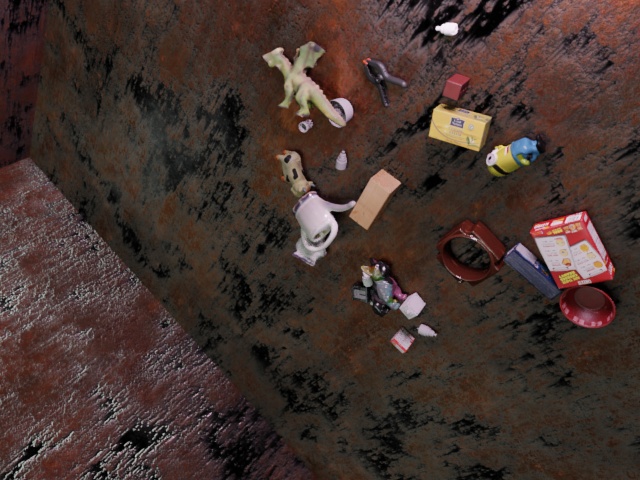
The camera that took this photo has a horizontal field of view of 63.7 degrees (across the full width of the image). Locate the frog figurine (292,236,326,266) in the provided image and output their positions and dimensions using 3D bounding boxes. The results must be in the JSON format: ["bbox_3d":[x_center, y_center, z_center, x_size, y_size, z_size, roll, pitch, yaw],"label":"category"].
[{"bbox_3d":[-0.030,0.019,2.217,0.139,0.122,0.159,32,97,29],"label":"frog figurine"}]

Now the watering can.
[{"bbox_3d":[0.006,-0.104,2.058,0.227,0.105,0.341,56,132,21],"label":"watering can"}]

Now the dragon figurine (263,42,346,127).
[{"bbox_3d":[-0.045,-0.572,1.821,0.414,0.123,0.238,28,122,28],"label":"dragon figurine"}]
